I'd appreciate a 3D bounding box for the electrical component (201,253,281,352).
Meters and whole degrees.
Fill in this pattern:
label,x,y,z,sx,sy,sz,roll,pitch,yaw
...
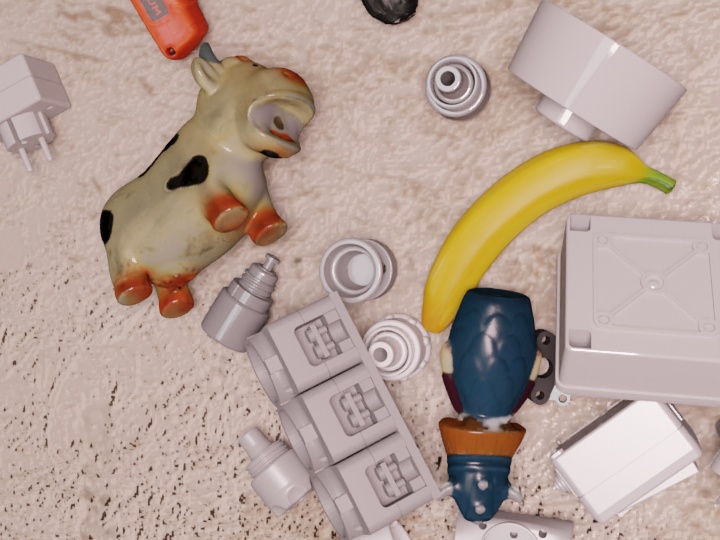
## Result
label,x,y,z,sx,sy,sz,roll,pitch,yaw
electrical component,-0.083,0.023,0.782,0.040,0.040,0.078,34,99,12

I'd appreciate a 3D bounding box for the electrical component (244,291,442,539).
label,x,y,z,sx,sy,sz,roll,pitch,yaw
electrical component,-0.017,0.101,0.731,0.062,0.089,0.150,-26,84,-16

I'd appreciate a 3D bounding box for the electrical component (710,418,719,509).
label,x,y,z,sx,sy,sz,roll,pitch,yaw
electrical component,0.246,0.118,0.676,0.047,0.083,0.075,31,98,12

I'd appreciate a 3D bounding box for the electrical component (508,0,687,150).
label,x,y,z,sx,sy,sz,roll,pitch,yaw
electrical component,0.146,-0.118,0.688,0.108,0.108,0.060,35,105,11

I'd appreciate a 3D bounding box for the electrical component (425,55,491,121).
label,x,y,z,sx,sy,sz,roll,pitch,yaw
electrical component,0.065,-0.125,0.729,0.043,0.062,0.043,0,91,14

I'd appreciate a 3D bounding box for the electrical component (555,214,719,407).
label,x,y,z,sx,sy,sz,roll,pitch,yaw
electrical component,0.180,0.024,0.673,0.109,0.056,0.108,4,53,6

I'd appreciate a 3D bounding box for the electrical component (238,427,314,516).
label,x,y,z,sx,sy,sz,roll,pitch,yaw
electrical component,-0.062,0.142,0.777,0.043,0.043,0.062,-43,80,11

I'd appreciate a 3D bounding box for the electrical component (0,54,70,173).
label,x,y,z,sx,sy,sz,roll,pitch,yaw
electrical component,-0.258,-0.113,0.821,0.066,0.047,0.076,-25,85,14

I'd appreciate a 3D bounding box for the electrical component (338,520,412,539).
label,x,y,z,sx,sy,sz,roll,pitch,yaw
electrical component,0.013,0.205,0.754,0.047,0.055,0.055,-31,83,10

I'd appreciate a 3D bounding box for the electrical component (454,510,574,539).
label,x,y,z,sx,sy,sz,roll,pitch,yaw
electrical component,0.104,0.206,0.734,0.077,0.044,0.079,5,92,14

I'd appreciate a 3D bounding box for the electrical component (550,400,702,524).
label,x,y,z,sx,sy,sz,roll,pitch,yaw
electrical component,0.172,0.124,0.706,0.096,0.062,0.061,-38,82,12

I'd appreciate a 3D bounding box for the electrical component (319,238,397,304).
label,x,y,z,sx,sy,sz,roll,pitch,yaw
electrical component,0.000,0.000,0.752,0.045,0.055,0.045,0,91,14

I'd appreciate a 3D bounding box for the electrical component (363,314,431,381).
label,x,y,z,sx,sy,sz,roll,pitch,yaw
electrical component,0.021,0.056,0.744,0.048,0.062,0.048,0,91,14
